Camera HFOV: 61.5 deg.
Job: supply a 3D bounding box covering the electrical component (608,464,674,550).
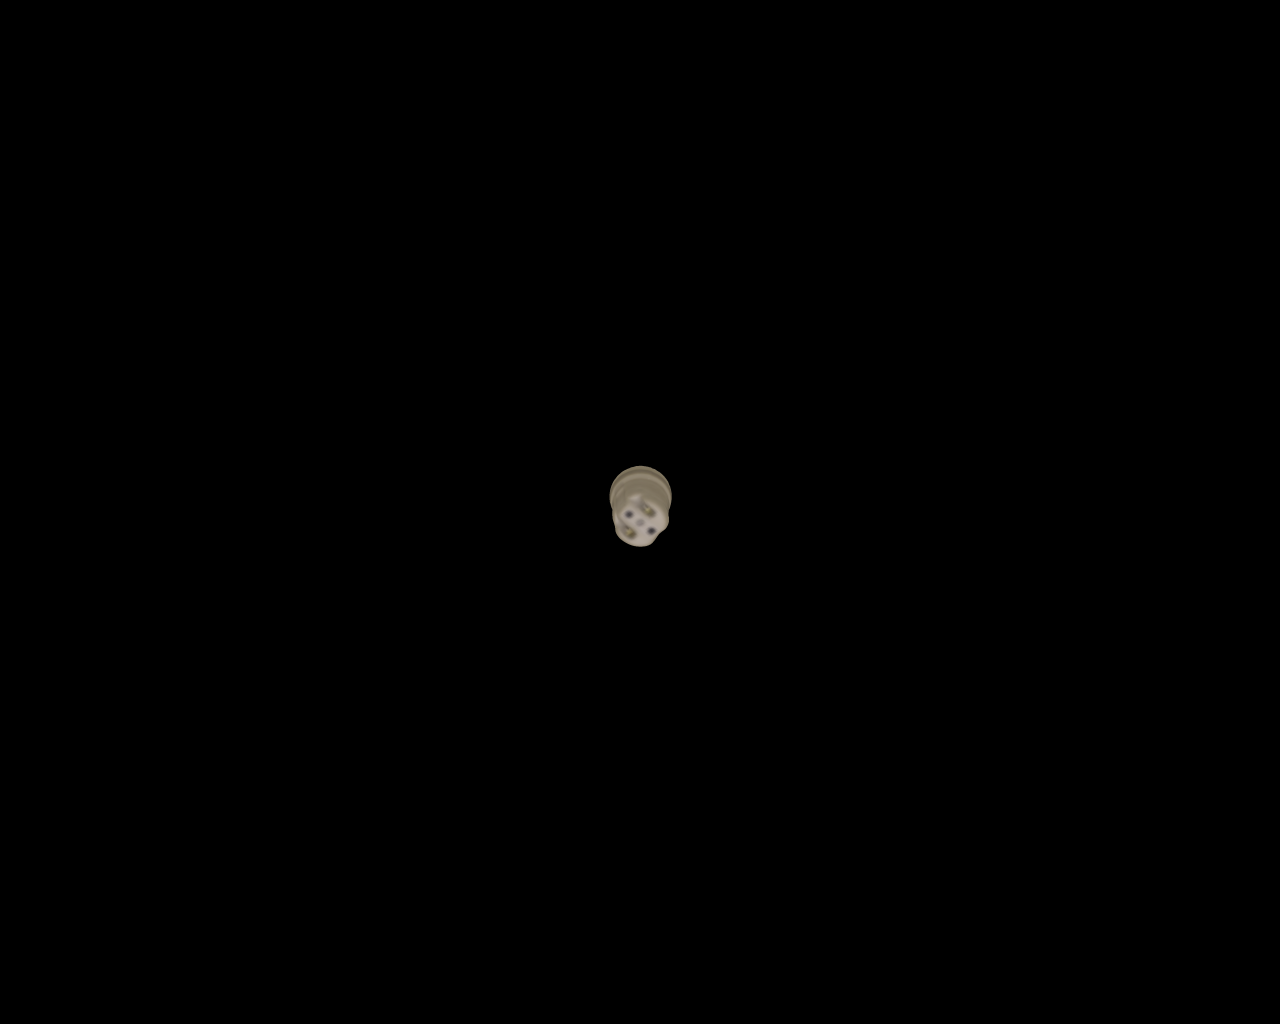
[{"bbox_3d":[0.001,-0.003,0.650,0.040,0.040,0.046,0,25,0],"label":"electrical component"}]
